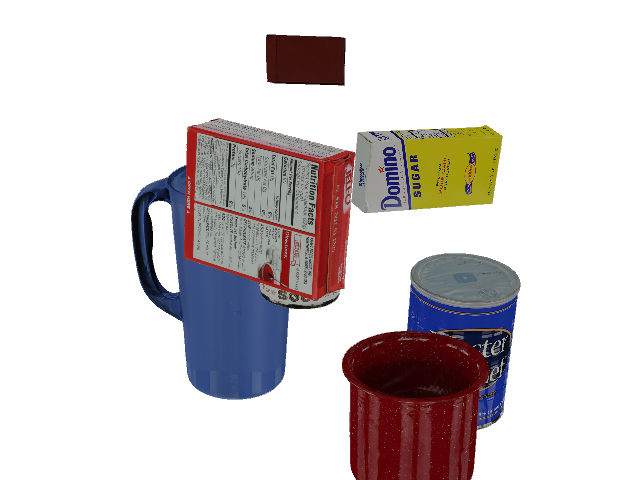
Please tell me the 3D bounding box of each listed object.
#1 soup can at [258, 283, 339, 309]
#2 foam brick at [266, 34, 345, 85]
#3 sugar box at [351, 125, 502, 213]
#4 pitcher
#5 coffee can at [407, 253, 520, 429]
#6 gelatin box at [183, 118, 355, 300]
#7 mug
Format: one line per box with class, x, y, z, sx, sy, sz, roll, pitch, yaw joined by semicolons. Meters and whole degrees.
soup can;-0.015;-0.005;0.848;0.068;0.102;0.068;3;22;-1
foam brick;-0.016;-0.193;1.142;0.078;0.051;0.053;0;12;-13
sugar box;0.129;-0.086;1.290;0.176;0.093;0.048;-7;26;-22
pitcher;-0.102;0.041;1.131;0.149;0.243;0.144;21;30;39
coffee can;0.133;0.096;1.027;0.103;0.140;0.103;2;25;-1
gelatin box;-0.027;-0.017;0.542;0.089;0.073;0.030;16;23;30
mug;0.065;0.111;0.698;0.093;0.081;0.117;11;25;25
